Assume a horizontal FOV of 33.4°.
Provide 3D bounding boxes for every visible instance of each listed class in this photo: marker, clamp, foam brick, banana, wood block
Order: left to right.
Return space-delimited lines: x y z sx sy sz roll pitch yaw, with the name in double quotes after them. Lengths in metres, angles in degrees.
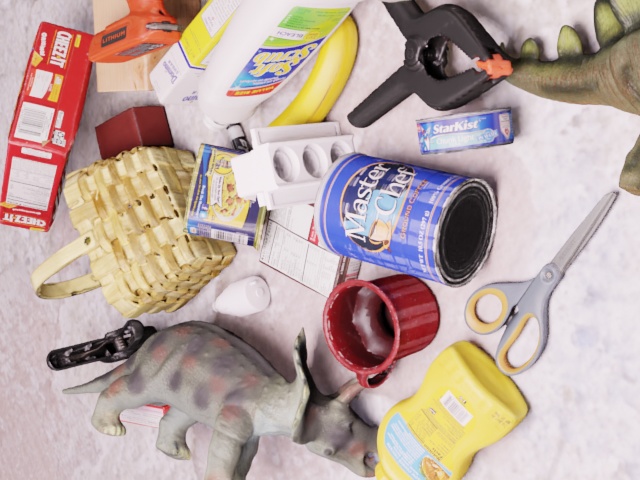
-0.231 0.121 1.261 0.120 0.171 0.039 -17 85 19 "clamp"
-0.222 -0.123 1.274 0.078 0.052 0.051 -20 84 39 "foam brick"
-0.195 -0.272 1.201 0.091 0.090 0.206 5 101 40 "wood block"
-0.085 -0.095 1.184 0.020 0.020 0.121 -27 80 40 "marker"
-0.008 -0.156 1.100 0.198 0.037 0.070 -60 37 27 "banana"
0.093 -0.162 0.987 0.210 0.036 0.165 33 121 49 "clamp"

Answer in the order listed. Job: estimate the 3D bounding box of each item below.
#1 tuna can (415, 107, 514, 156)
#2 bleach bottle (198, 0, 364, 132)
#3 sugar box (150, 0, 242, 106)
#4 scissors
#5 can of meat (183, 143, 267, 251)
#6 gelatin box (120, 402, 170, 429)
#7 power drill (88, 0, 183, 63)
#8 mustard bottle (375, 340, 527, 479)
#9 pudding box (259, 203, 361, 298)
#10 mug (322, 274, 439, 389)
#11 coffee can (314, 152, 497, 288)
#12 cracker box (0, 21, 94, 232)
0.130 -0.097 0.957 0.086 0.085 0.034 -3 97 41 "tuna can"
-0.051 -0.191 1.066 0.251 0.102 0.068 -48 56 48 "bleach bottle"
-0.096 -0.210 1.125 0.177 0.093 0.048 -38 66 37 "sugar box"
0.192 0.029 0.971 0.096 0.016 0.202 32 116 33 "scissors"
-0.095 -0.047 1.132 0.057 0.084 0.102 109 172 -74 "can of meat"
-0.189 0.202 1.286 0.089 0.073 0.030 0 97 40 "gelatin box"
-0.220 -0.285 1.121 0.185 0.057 0.187 -9 92 41 "power drill"
0.110 0.191 1.039 0.096 0.058 0.192 47 124 16 "mustard bottle"
-0.007 0.001 1.121 0.114 0.039 0.090 28 115 36 "pudding box"
0.062 0.090 1.048 0.093 0.081 0.117 17 108 37 "mug"
0.079 -0.021 1.001 0.141 0.102 0.103 16 107 37 "coffee can"
-0.323 -0.127 1.258 0.214 0.072 0.164 128 152 -60 "cracker box"
